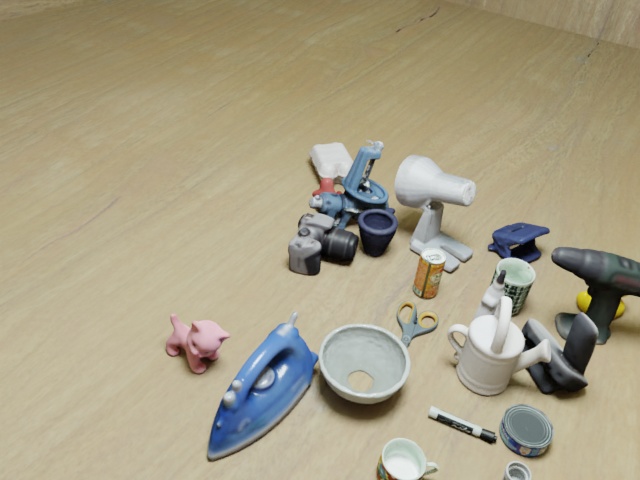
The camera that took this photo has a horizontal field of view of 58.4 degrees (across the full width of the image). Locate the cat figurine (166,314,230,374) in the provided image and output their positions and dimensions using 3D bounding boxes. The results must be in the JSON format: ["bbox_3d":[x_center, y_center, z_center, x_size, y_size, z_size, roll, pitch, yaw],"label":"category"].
[{"bbox_3d":[-0.226,0.177,1.047,0.127,0.118,0.067,26,44,23],"label":"cat figurine"}]

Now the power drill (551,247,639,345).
[{"bbox_3d":[0.546,0.109,1.134,0.229,0.208,0.075,6,40,1],"label":"power drill"}]

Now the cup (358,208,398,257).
[{"bbox_3d":[0.136,-0.017,1.332,0.091,0.095,0.118,26,44,23],"label":"cup"}]

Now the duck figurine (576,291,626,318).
[{"bbox_3d":[0.611,0.117,1.227,0.104,0.086,0.077,4,40,-1],"label":"duck figurine"}]

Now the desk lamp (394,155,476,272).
[{"bbox_3d":[0.268,-0.071,1.317,0.202,0.214,0.118,33,48,30],"label":"desk lamp"}]

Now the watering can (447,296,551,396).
[{"bbox_3d":[0.323,0.184,1.034,0.173,0.194,0.101,1,40,-4],"label":"watering can"}]

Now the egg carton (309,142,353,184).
[{"bbox_3d":[0.034,-0.210,1.571,0.107,0.069,0.150,-9,42,-15],"label":"egg carton"}]

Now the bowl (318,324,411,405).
[{"bbox_3d":[0.078,0.236,1.040,0.167,0.075,0.167,3,40,-2],"label":"bowl"}]

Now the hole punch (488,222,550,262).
[{"bbox_3d":[0.468,-0.005,1.353,0.109,0.091,0.100,-19,45,-26],"label":"hole punch"}]

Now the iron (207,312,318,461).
[{"bbox_3d":[-0.105,0.238,0.968,0.118,0.141,0.259,24,43,21],"label":"iron"}]

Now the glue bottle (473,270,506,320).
[{"bbox_3d":[0.337,0.125,1.122,0.037,0.173,0.078,31,47,29],"label":"glue bottle"}]

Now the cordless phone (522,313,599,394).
[{"bbox_3d":[0.447,0.181,1.057,0.094,0.185,0.147,-11,42,-18],"label":"cordless phone"}]

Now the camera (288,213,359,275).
[{"bbox_3d":[0.012,0.005,1.289,0.136,0.101,0.143,15,41,12],"label":"camera"}]

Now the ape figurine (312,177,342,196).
[{"bbox_3d":[0.019,-0.117,1.442,0.077,0.092,0.076,12,40,9],"label":"ape figurine"}]

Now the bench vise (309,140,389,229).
[{"bbox_3d":[0.083,-0.121,1.353,0.208,0.220,0.121,-28,50,-33],"label":"bench vise"}]
